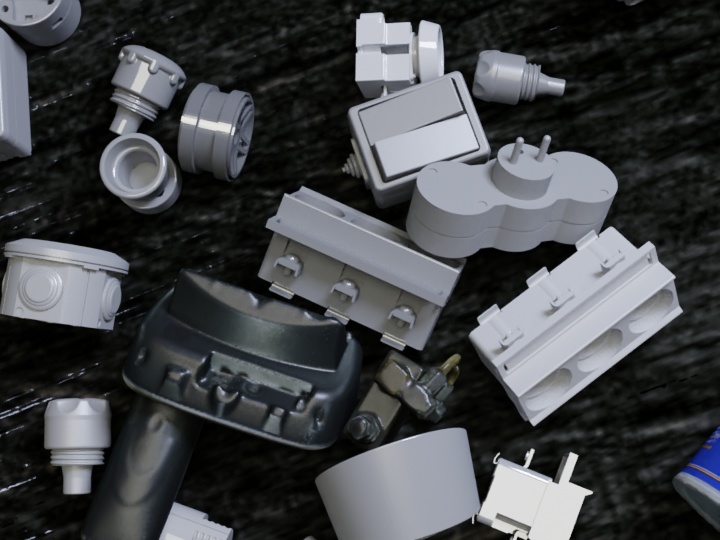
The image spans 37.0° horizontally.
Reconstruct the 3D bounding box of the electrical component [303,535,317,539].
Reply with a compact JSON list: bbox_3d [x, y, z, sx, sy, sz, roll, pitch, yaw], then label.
[{"bbox_3d":[-0.030,0.202,0.681,0.047,0.055,0.055,39,85,12],"label":"electrical component"}]

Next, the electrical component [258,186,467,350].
[{"bbox_3d":[0.000,0.000,0.706,0.121,0.079,0.063,24,105,7],"label":"electrical component"}]

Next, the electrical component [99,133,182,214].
[{"bbox_3d":[-0.147,-0.064,0.730,0.045,0.055,0.045,-1,81,3],"label":"electrical component"}]

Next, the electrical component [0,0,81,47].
[{"bbox_3d":[-0.228,-0.189,0.760,0.055,0.047,0.055,-1,81,3],"label":"electrical component"}]

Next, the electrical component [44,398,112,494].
[{"bbox_3d":[-0.186,0.116,0.709,0.043,0.043,0.062,-2,82,3],"label":"electrical component"}]

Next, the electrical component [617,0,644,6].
[{"bbox_3d":[0.218,-0.239,0.712,0.109,0.108,0.056,-24,78,-1],"label":"electrical component"}]

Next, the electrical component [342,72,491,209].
[{"bbox_3d":[0.033,-0.085,0.721,0.096,0.061,0.061,-19,80,0],"label":"electrical component"}]

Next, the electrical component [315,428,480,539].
[{"bbox_3d":[0.025,0.134,0.666,0.099,0.099,0.064,-16,86,0],"label":"electrical component"}]

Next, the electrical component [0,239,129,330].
[{"bbox_3d":[-0.196,0.010,0.709,0.080,0.080,0.051,8,86,5],"label":"electrical component"}]

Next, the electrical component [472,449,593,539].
[{"bbox_3d":[0.109,0.151,0.688,0.064,0.042,0.081,20,82,10],"label":"electrical component"}]

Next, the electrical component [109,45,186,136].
[{"bbox_3d":[-0.153,-0.121,0.747,0.048,0.048,0.062,25,90,7],"label":"electrical component"}]

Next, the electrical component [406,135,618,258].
[{"bbox_3d":[0.101,-0.055,0.682,0.138,0.073,0.052,-7,46,-19],"label":"electrical component"}]

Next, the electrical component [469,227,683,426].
[{"bbox_3d":[0.136,0.033,0.690,0.121,0.078,0.063,-37,51,-3],"label":"electrical component"}]

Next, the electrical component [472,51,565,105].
[{"bbox_3d":[0.109,-0.130,0.737,0.061,0.035,0.035,10,81,3],"label":"electrical component"}]

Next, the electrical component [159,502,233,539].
[{"bbox_3d":[-0.116,0.175,0.695,0.081,0.043,0.043,19,82,6],"label":"electrical component"}]

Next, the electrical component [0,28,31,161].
[{"bbox_3d":[-0.268,-0.114,0.743,0.062,0.061,0.096,-6,81,2],"label":"electrical component"}]

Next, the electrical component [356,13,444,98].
[{"bbox_3d":[0.028,-0.146,0.739,0.055,0.048,0.066,-1,80,10],"label":"electrical component"}]
